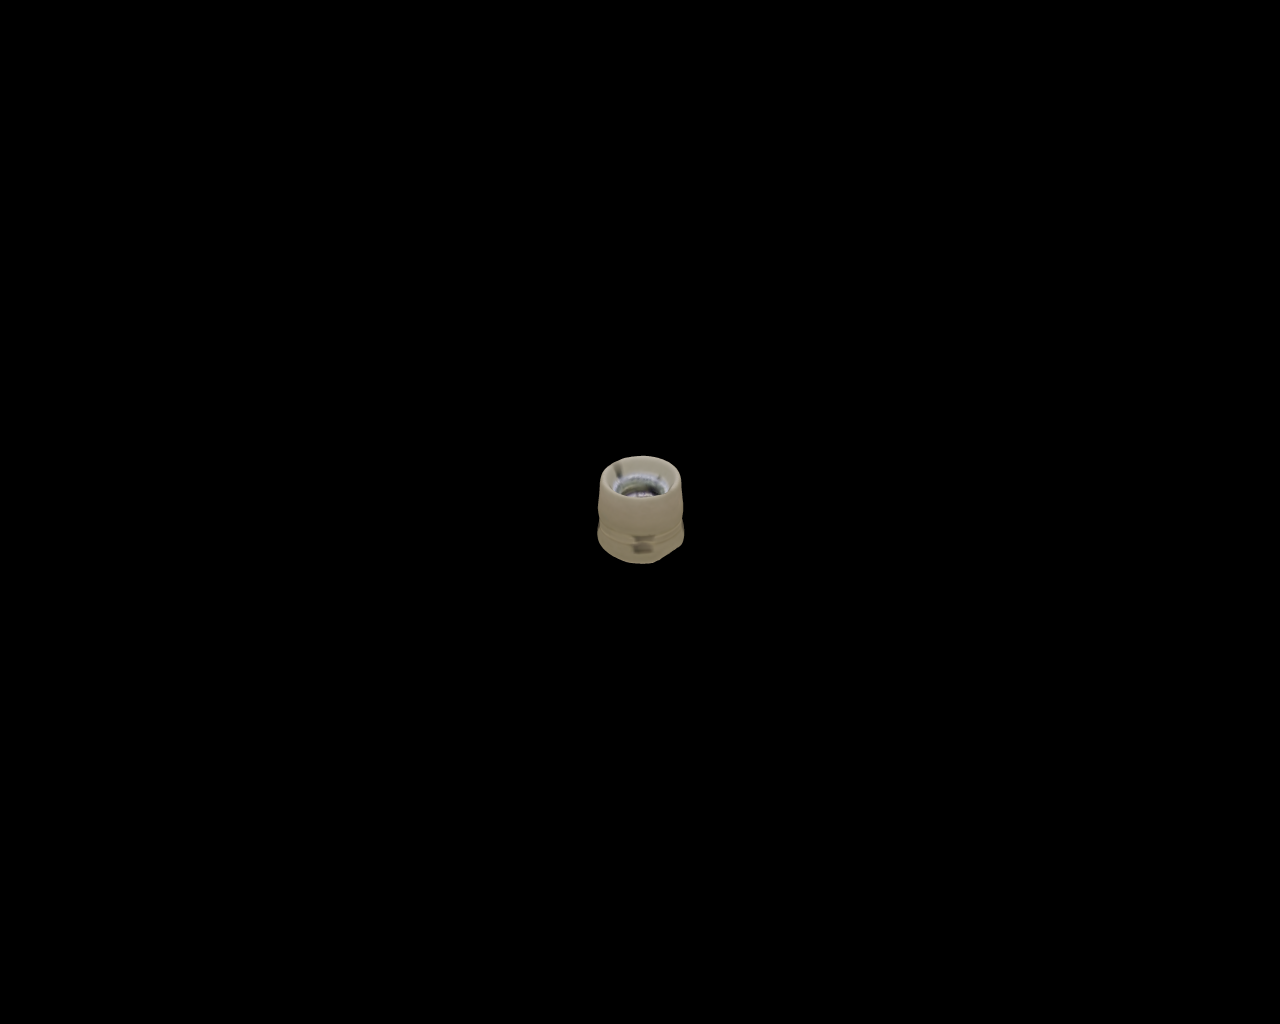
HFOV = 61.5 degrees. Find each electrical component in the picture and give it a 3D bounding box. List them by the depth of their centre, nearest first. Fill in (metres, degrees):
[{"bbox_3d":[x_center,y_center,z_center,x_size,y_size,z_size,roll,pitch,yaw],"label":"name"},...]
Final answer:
[{"bbox_3d":[0.001,-0.003,0.650,0.055,0.047,0.055,0,36,0],"label":"electrical component"}]
